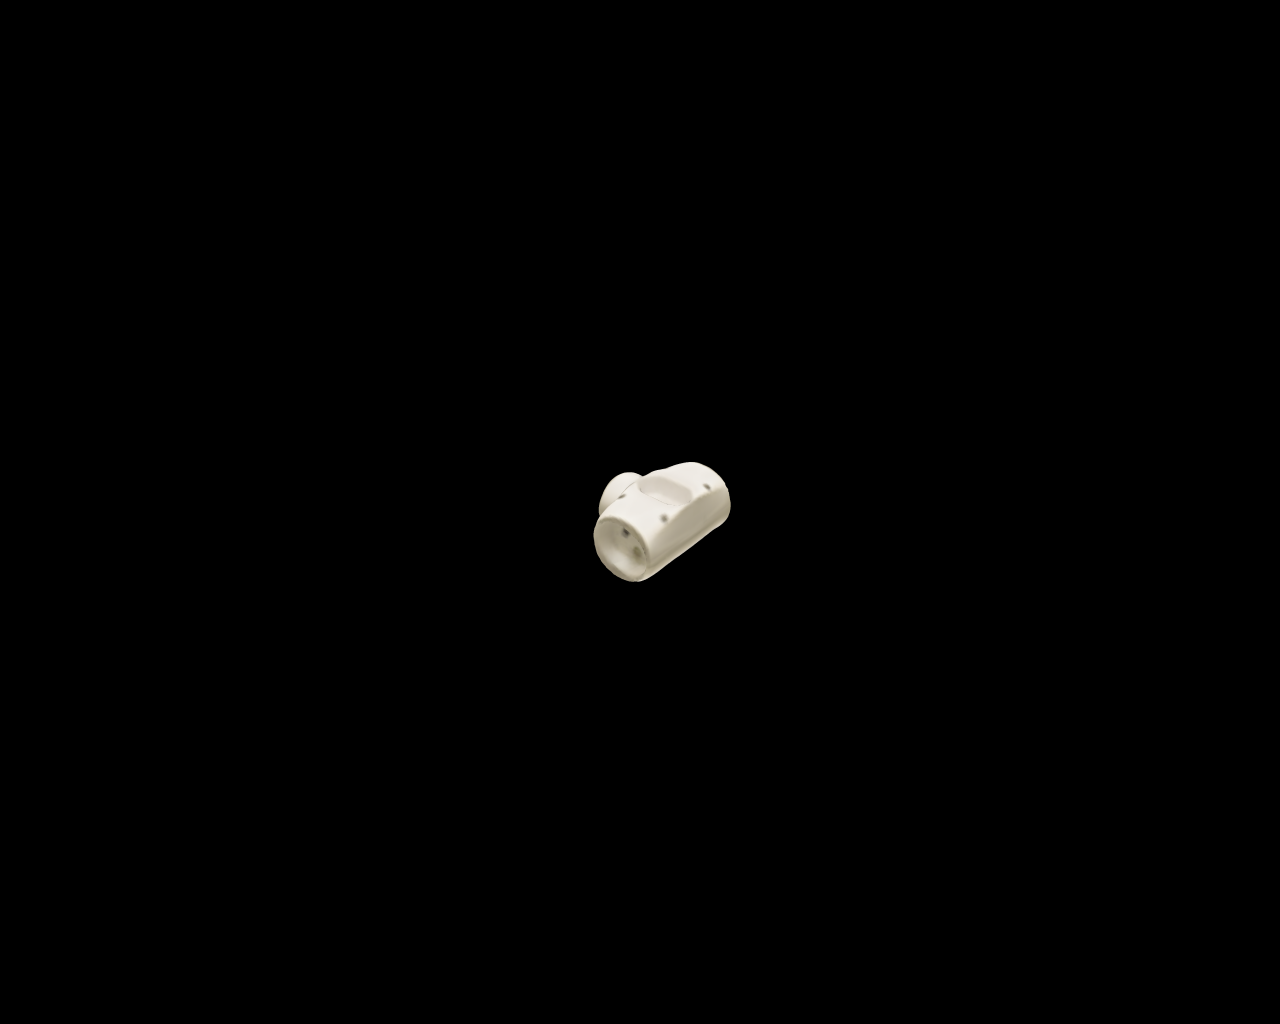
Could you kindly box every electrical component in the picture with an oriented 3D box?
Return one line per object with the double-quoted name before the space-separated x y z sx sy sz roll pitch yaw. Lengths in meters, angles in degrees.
"electrical component" 0.001 -0.003 0.650 0.079 0.043 0.077 27 44 33
